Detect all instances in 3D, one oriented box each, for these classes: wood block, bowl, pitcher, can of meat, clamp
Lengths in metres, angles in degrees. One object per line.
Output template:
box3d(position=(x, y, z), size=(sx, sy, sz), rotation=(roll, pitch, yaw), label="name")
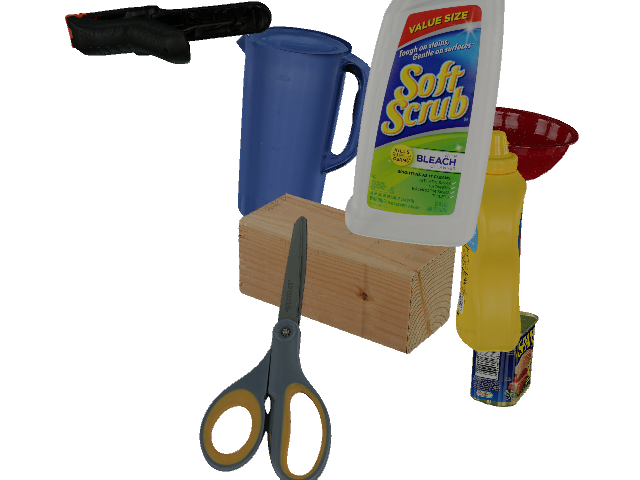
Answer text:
box3d(position=(0.024, 0.030, 1.096), size=(0.206, 0.091, 0.090), rotation=(18, 31, 30), label="wood block")
box3d(position=(0.217, -0.111, 1.253), size=(0.162, 0.055, 0.162), rotation=(5, 23, -2), label="bowl")
box3d(position=(-0.031, -0.140, 1.351), size=(0.144, 0.243, 0.149), rotation=(-3, 25, -22), label="pitcher")
box3d(position=(0.204, 0.130, 1.193), size=(0.058, 0.084, 0.102), rotation=(8, 13, 24), label="can of meat")
box3d(position=(-0.127, -0.169, 0.848), size=(0.172, 0.039, 0.120), rotation=(15, 25, 38), label="clamp")

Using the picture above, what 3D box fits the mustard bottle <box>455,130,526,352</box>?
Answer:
box3d(position=(0.153, -0.003, 0.958), size=(0.058, 0.192, 0.096), rotation=(0, 18, 2), label="mustard bottle")

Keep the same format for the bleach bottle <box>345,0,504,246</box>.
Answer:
box3d(position=(0.075, -0.123, 0.752), size=(0.102, 0.251, 0.068), rotation=(8, 26, 11), label="bleach bottle")

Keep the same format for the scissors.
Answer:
box3d(position=(-0.041, 0.076, 0.734), size=(0.096, 0.202, 0.016), rotation=(-11, -32, 1), label="scissors")
